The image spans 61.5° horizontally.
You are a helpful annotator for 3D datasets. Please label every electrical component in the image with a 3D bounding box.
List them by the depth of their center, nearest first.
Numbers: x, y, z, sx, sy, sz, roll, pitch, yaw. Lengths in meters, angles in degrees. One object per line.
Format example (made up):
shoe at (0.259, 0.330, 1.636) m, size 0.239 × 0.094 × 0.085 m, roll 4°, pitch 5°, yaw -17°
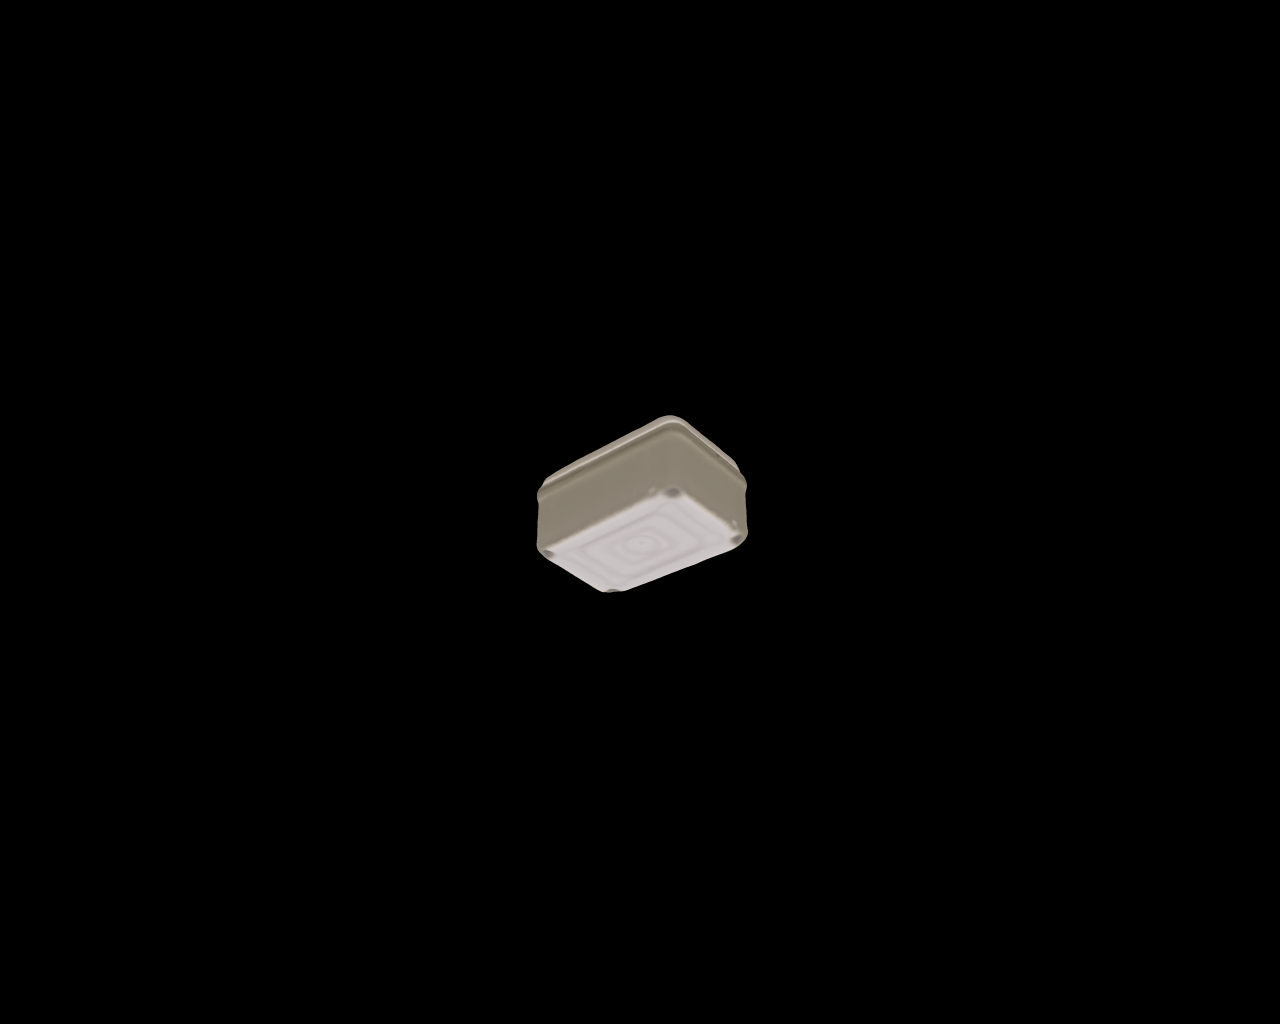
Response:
electrical component at (0.001, -0.003, 0.650) m, size 0.113 × 0.057 × 0.078 m, roll -24°, pitch -41°, yaw 31°
